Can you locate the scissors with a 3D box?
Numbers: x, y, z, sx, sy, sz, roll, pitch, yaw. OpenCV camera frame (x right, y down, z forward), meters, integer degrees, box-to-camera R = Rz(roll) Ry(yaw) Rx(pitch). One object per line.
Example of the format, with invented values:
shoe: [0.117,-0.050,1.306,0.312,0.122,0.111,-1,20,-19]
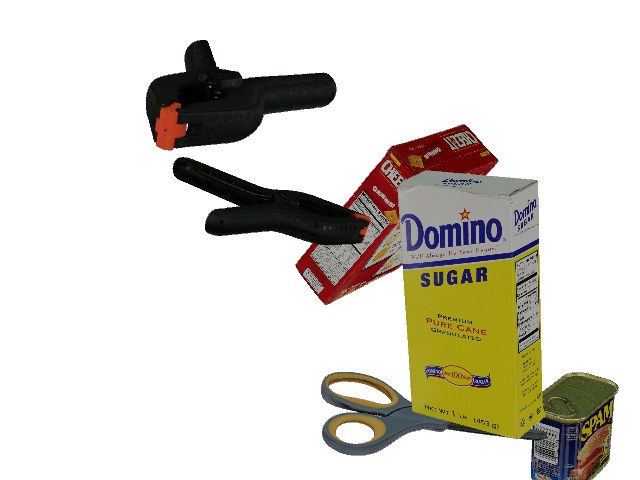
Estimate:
scissors: [0.089,0.167,0.928,0.202,0.016,0.096,18,42,14]

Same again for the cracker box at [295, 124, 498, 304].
cracker box: [0.086,-0.032,1.251,0.163,0.072,0.214,-23,-22,-50]

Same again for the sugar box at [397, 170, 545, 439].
sugar box: [0.105,0.043,0.747,0.094,0.176,0.048,8,23,39]

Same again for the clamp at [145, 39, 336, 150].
clamp: [-0.076,-0.105,0.746,0.120,0.039,0.171,16,24,25]

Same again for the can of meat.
can of meat: [0.247,0.188,1.044,0.058,0.084,0.101,14,23,37]

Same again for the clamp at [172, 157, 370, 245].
clamp: [-0.043,-0.027,1.087,0.209,0.036,0.164,14,20,-18]
